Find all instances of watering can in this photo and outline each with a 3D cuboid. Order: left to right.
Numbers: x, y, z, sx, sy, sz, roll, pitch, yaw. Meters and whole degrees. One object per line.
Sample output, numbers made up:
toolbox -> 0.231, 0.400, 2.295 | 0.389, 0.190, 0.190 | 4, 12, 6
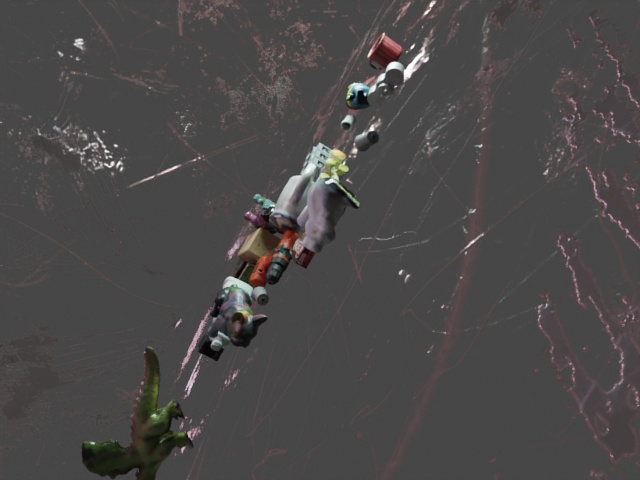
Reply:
watering can -> -0.073, -0.115, 1.611 | 0.227, 0.104, 0.344 | -63, 1, -13

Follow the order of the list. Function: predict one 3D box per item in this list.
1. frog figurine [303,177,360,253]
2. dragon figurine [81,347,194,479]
frog figurine -> 0.004, -0.058, 1.158 | 0.158, 0.121, 0.140 | -45, 34, 8
dragon figurine -> -0.457, 0.486, 1.266 | 0.245, 0.406, 0.122 | -23, 14, -26
